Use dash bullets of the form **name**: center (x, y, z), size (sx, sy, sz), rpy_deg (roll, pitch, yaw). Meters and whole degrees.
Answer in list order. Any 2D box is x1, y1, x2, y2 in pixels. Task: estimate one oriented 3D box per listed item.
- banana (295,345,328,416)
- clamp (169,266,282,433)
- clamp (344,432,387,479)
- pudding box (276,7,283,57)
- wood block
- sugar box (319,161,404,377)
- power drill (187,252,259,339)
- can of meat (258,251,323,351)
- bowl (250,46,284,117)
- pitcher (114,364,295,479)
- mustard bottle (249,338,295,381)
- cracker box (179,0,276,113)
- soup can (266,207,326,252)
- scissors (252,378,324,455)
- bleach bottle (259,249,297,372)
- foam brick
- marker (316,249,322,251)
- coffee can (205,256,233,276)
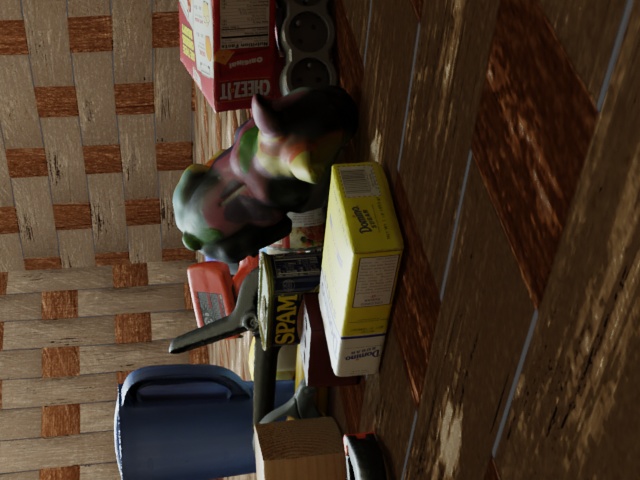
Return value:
- **banana**: center (-0.011, 0.160, 1.195), size (0.069, 0.037, 0.198), rpy_deg (-104, 15, -53)
- **clamp**: center (-0.078, 0.095, 1.220), size (0.210, 0.165, 0.036), rpy_deg (-62, -27, 8)
- **clamp**: center (0.044, 0.242, 0.893), size (0.171, 0.039, 0.120), rpy_deg (-98, 15, -54)
- **pudding box**: center (-0.043, -0.270, 1.178), size (0.113, 0.039, 0.090), rpy_deg (-102, 3, -48)
- **wood block**: center (-0.018, 0.304, 1.134), size (0.091, 0.090, 0.206), rpy_deg (-125, 31, -73)
- **sugar box**: center (0.029, 0.028, 0.874), size (0.176, 0.048, 0.093), rpy_deg (99, 164, -50)
- **power drill**: center (-0.094, 0.023, 1.333), size (0.187, 0.057, 0.184), rpy_deg (-47, -47, -53)
- **can of meat**: center (-0.015, 0.057, 1.033), size (0.057, 0.084, 0.102), rpy_deg (-104, 14, -46)
- **bowl**: center (-0.058, -0.192, 1.255), size (0.162, 0.055, 0.162), rpy_deg (170, 90, -85)
- **pitcher**: center (-0.132, 0.228, 1.320), size (0.149, 0.242, 0.145), rpy_deg (125, 141, -75)
- **mustard bottle**: center (-0.059, 0.144, 1.417), size (0.192, 0.058, 0.096), rpy_deg (108, 154, -65)
- **cracker box**: center (-0.092, -0.255, 1.051), size (0.164, 0.072, 0.214), rpy_deg (-124, 31, -56)
- **soup can**: center (-0.027, -0.044, 1.117), size (0.068, 0.068, 0.102), rpy_deg (-132, 40, -75)
- **scissors**: center (0.000, 0.170, 1.152), size (0.202, 0.096, 0.016), rpy_deg (-55, 26, 23)
- **bleach bottle**: center (-0.046, 0.031, 1.286), size (0.103, 0.068, 0.251), rpy_deg (148, 120, -79)
- **foam brick**: center (0.010, 0.092, 0.993), size (0.053, 0.051, 0.078), rpy_deg (-104, 14, -49)
- **marker**: center (-0.008, 0.001, 1.166), size (0.020, 0.020, 0.121), rpy_deg (147, 119, -80)
- **coffee can**: center (-0.128, 0.009, 1.645), size (0.103, 0.102, 0.140), rpy_deg (99, 164, -54)
